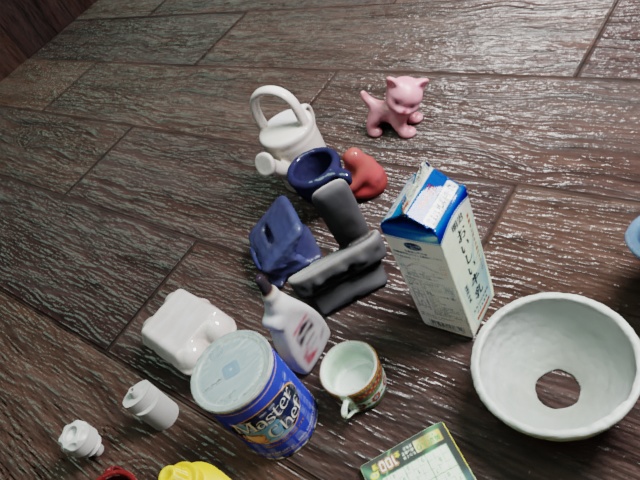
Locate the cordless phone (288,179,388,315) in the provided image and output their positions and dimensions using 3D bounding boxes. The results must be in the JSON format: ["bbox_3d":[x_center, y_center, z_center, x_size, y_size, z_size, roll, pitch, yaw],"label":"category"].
[{"bbox_3d":[0.007,0.003,0.785,0.147,0.186,0.094,-31,43,-1],"label":"cordless phone"}]

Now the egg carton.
[{"bbox_3d":[-0.194,0.138,0.853,0.149,0.070,0.107,19,62,39],"label":"egg carton"}]

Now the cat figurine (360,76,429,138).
[{"bbox_3d":[0.129,-0.242,0.996,0.127,0.118,0.067,7,54,33],"label":"cat figurine"}]

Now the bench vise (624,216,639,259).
[{"bbox_3d":[0.382,0.008,0.551,0.121,0.220,0.207,-23,43,8],"label":"bench vise"}]

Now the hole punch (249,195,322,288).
[{"bbox_3d":[-0.064,0.001,0.894,0.101,0.091,0.108,-30,43,0],"label":"hole punch"}]

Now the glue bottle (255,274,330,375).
[{"bbox_3d":[-0.042,0.099,0.730,0.037,0.174,0.078,7,54,33],"label":"glue bottle"}]

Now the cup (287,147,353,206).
[{"bbox_3d":[0.014,-0.088,0.932,0.117,0.095,0.092,14,58,37],"label":"cup"}]

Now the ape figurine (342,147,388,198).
[{"bbox_3d":[0.065,-0.114,0.931,0.075,0.092,0.078,16,60,38],"label":"ape figurine"}]

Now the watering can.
[{"bbox_3d":[-0.053,-0.175,0.976,0.100,0.195,0.173,-15,45,16],"label":"watering can"}]

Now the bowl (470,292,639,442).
[{"bbox_3d":[0.249,0.142,0.605,0.167,0.075,0.167,-15,45,16],"label":"bowl"}]
